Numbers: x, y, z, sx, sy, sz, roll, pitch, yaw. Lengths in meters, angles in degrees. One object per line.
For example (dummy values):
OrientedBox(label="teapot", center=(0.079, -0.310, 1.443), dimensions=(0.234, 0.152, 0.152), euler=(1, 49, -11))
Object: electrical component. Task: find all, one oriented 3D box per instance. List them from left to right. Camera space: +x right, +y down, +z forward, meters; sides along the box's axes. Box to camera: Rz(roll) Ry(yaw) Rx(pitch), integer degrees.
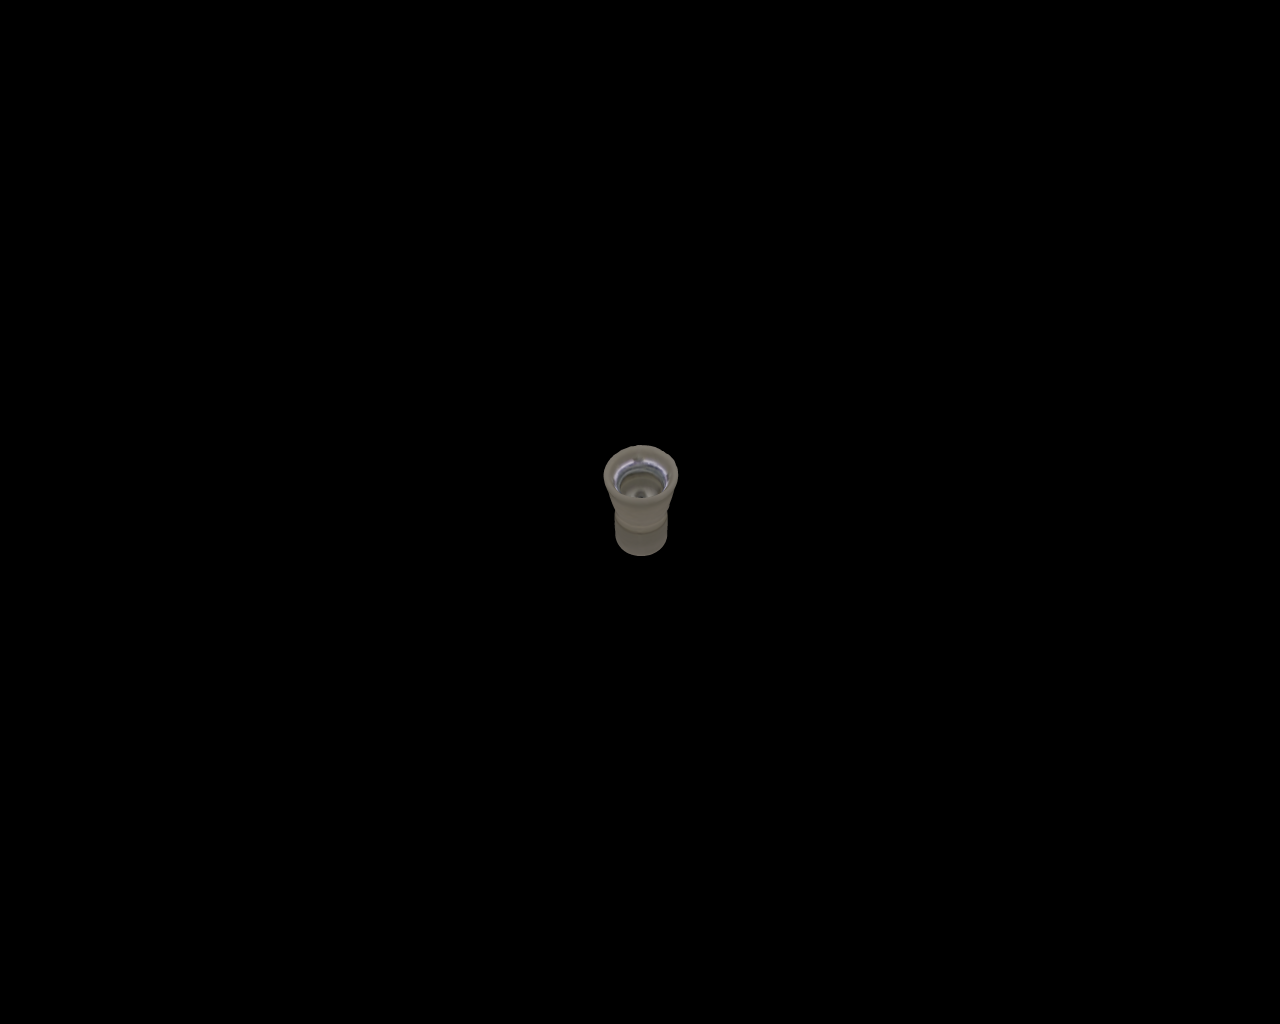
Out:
OrientedBox(label="electrical component", center=(0.001, -0.003, 0.650), dimensions=(0.044, 0.044, 0.065), euler=(0, -41, 0))
